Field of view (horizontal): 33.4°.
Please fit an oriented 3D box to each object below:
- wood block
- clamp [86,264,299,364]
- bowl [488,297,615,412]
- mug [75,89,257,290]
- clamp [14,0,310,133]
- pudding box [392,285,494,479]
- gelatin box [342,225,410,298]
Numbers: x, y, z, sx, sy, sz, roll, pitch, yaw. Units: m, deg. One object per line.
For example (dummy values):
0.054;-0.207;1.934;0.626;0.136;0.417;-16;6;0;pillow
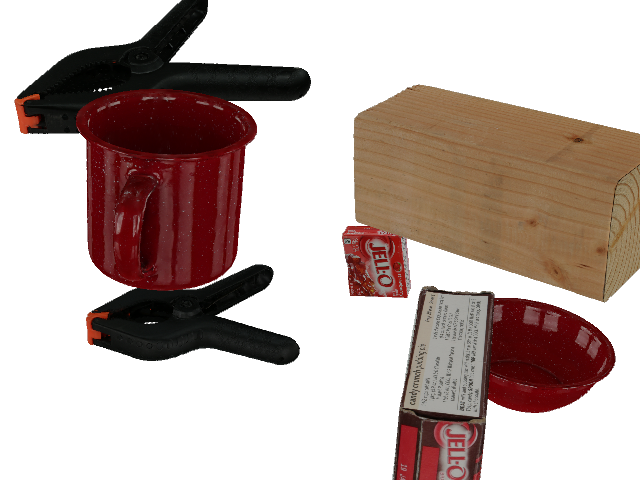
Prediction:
0.132;-0.042;0.771;0.206;0.090;0.090;19;34;35;wood block
-0.106;0.059;0.890;0.171;0.039;0.120;3;28;-8;clamp
0.198;0.118;1.031;0.162;0.055;0.162;4;27;-2;bowl
-0.084;-0.021;0.558;0.093;0.081;0.117;8;28;2;mug
-0.123;-0.121;0.802;0.209;0.036;0.165;-29;48;-31;clamp
0.054;0.084;0.471;0.039;0.090;0.113;7;25;6;pudding box
0.069;0.025;1.294;0.073;0.089;0.030;1;30;17;gelatin box
